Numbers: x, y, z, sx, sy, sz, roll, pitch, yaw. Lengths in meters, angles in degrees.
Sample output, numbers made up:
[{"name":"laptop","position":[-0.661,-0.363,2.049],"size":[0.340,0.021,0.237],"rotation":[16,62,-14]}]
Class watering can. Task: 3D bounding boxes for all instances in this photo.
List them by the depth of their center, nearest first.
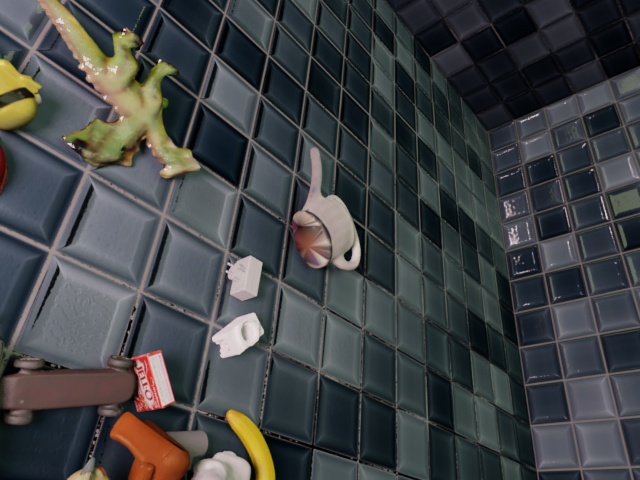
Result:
[{"name":"watering can","position":[0.004,-0.068,1.358],"size":[0.103,0.347,0.227],"rotation":[-22,4,35]}]

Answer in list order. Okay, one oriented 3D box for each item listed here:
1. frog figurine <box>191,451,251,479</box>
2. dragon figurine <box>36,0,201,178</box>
[{"name":"frog figurine","position":[-0.178,0.421,0.873],"size":[0.123,0.135,0.162],"rotation":[-16,26,-5]},{"name":"dragon figurine","position":[-0.388,-0.254,0.957],"size":[0.121,0.248,0.405],"rotation":[-15,-37,41]}]
